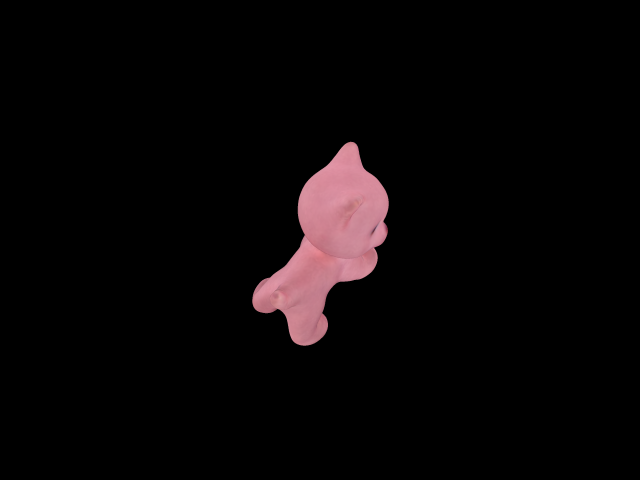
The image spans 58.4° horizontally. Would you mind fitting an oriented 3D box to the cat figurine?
[{"bbox_3d":[0.004,0.001,0.400,0.067,0.118,0.128,33,74,11],"label":"cat figurine"}]
